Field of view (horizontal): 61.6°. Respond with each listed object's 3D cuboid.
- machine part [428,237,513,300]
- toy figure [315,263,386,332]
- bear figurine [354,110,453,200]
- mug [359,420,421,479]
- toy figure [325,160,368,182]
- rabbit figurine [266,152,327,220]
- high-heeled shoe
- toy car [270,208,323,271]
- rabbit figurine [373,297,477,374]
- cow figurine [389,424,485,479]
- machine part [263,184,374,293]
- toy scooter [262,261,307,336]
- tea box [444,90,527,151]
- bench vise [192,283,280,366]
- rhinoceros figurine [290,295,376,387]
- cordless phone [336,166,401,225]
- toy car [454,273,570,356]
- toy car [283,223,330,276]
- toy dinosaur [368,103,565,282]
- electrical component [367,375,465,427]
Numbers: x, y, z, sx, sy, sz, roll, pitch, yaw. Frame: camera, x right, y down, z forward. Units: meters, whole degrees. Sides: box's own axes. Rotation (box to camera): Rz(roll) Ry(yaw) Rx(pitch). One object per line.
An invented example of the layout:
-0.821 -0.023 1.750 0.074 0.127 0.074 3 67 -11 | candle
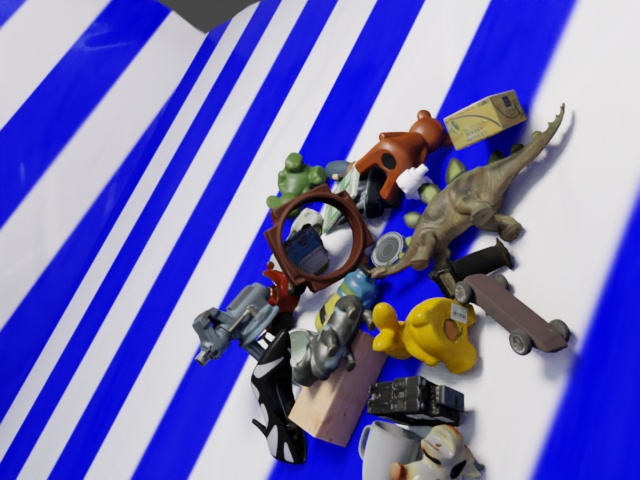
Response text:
0.267 0.053 0.942 0.139 0.084 0.039 -32 19 18 | machine part
0.060 0.130 1.113 0.180 0.082 0.089 -59 16 9 | toy figure
0.188 -0.192 1.157 0.196 0.120 0.132 -37 -10 -41 | bear figurine
0.102 0.359 0.885 0.110 0.080 0.107 9 79 46 | mug
0.079 -0.173 1.346 0.155 0.057 0.064 11 78 47 | toy figure
-0.081 -0.123 1.430 0.159 0.121 0.170 -33 31 47 | rabbit figurine
-0.063 0.312 1.055 0.145 0.086 0.248 24 106 32 | high-heeled shoe
-0.063 0.012 1.368 0.201 0.056 0.074 -56 35 0 | toy car
0.162 0.170 0.925 0.173 0.162 0.122 -33 51 56 | rabbit figurine
0.163 0.366 0.792 0.086 0.127 0.194 27 99 55 | cow figurine
-0.002 -0.003 1.150 0.201 0.201 0.087 -28 -1 -11 | machine part
-0.101 0.127 1.263 0.135 0.075 0.183 44 122 39 | toy scooter
0.316 -0.229 1.021 0.098 0.169 0.068 -22 93 40 | tea box
-0.146 0.216 1.149 0.129 0.240 0.224 -37 11 45 | bench vise
0.017 0.183 0.970 0.190 0.073 0.112 -56 36 0 | rhinoceros figurine
0.104 -0.110 1.256 0.184 0.088 0.146 -28 43 54 | cordless phone
0.297 0.117 0.844 0.202 0.089 0.053 -131 40 -52 | toy car
-0.025 0.036 1.256 0.109 0.161 0.103 -40 75 -13 | toy car
0.278 -0.073 0.999 0.471 0.105 0.199 -36 36 16 | toy dinosaur
0.161 0.261 0.862 0.134 0.114 0.058 -19 54 40 | electrical component
